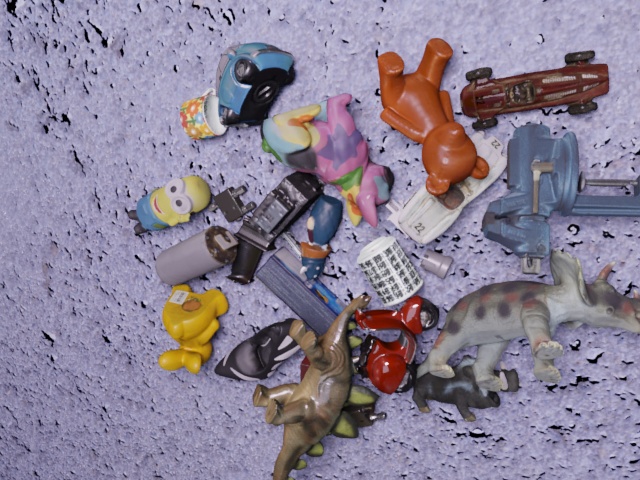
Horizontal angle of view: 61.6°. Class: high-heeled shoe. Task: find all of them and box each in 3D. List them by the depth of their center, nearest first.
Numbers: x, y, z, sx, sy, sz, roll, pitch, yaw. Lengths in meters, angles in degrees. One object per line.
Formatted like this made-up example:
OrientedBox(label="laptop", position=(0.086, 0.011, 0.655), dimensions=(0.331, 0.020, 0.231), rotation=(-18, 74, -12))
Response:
OrientedBox(label="high-heeled shoe", position=(-0.129, 0.216, 1.036), dimensions=(0.249, 0.145, 0.086), rotation=(-25, 66, 15))

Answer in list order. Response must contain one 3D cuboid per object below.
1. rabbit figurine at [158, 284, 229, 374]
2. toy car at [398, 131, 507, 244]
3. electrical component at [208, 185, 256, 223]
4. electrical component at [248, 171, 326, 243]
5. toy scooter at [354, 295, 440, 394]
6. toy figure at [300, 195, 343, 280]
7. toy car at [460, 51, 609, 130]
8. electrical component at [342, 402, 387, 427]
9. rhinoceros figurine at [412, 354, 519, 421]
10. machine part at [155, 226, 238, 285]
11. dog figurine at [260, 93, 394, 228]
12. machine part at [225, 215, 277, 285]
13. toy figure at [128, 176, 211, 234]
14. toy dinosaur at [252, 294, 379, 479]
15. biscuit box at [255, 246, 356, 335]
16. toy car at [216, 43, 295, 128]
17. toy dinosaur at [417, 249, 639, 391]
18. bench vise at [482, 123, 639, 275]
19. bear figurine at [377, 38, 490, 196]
OrientedBox(label="rabbit figurine", position=(-0.254, 0.198, 1.091), dimensions=(0.122, 0.162, 0.173), rotation=(5, 130, 1))
OrientedBox(label="toy car", position=(0.207, -0.080, 0.835), dimensions=(0.073, 0.056, 0.201), rotation=(44, 96, 1))
OrientedBox(label="electrical component", position=(-0.169, -0.065, 1.022), dimensions=(0.094, 0.021, 0.063), rotation=(-25, 99, 25))
OrientedBox(label="electrical component", position=(-0.058, -0.059, 0.921), dimensions=(0.058, 0.134, 0.115), rotation=(43, 119, 2))
OrientedBox(label="toy scooter", position=(0.107, 0.168, 0.886), dimensions=(0.135, 0.075, 0.183), rotation=(14, 107, -15))
OrientedBox(label="toy figure", position=(0.000, -0.002, 0.961), dimensions=(0.064, 0.058, 0.154), rotation=(14, 111, -9))
OrientedBox(label="toy car", position=(0.306, -0.215, 0.778), dimensions=(0.202, 0.053, 0.089), rotation=(-3, 104, 22))
OrientedBox(label="electrical component", position=(0.071, 0.334, 1.067), dimensions=(0.102, 0.045, 0.078), rotation=(-23, 128, 28))
OrientedBox(label="rhinoceros figurine", position=(0.255, 0.256, 0.958), dimensions=(0.190, 0.073, 0.112), rotation=(-3, 97, 23))
OrientedBox(label="machine part", position=(-0.240, 0.032, 1.034), dimensions=(0.243, 0.079, 0.079), rotation=(-21, 101, 37))
OrientedBox(label="dog figurine", position=(0.020, -0.114, 0.861), dimensions=(0.108, 0.191, 0.219), rotation=(3, 115, 67))
OrientedBox(label="machine part", position=(-0.135, 0.027, 1.034), dimensions=(0.084, 0.039, 0.138), rotation=(27, 114, 3))
OrientedBox(label="toy figure", position=(-0.290, -0.069, 1.034), dimensions=(0.180, 0.089, 0.082), rotation=(-23, 111, 34))
OrientedBox(label="toy dinosaur", position=(-0.012, 0.298, 0.964), dimensions=(0.198, 0.105, 0.471), rotation=(21, 106, -24))
OrientedBox(label="biscuit box", position=(-0.023, 0.106, 1.008), dimensions=(0.202, 0.059, 0.063), rotation=(44, 116, 1))
OrientedBox(label="toy car", position=(-0.122, -0.268, 0.897), dimensions=(0.103, 0.109, 0.161), rotation=(54, 131, 21))
OrientedBox(label="toy dinosaur", position=(0.290, 0.130, 0.863), dimensions=(0.405, 0.192, 0.131), rotation=(-17, 131, 39))
OrientedBox(label="bench vise", position=(0.355, -0.057, 0.753), dimensions=(0.241, 0.128, 0.223), rotation=(2, 69, 13))
OrientedBox(label="bear figurine", position=(0.164, -0.172, 0.772), dimensions=(0.131, 0.120, 0.196), rotation=(91, 157, -57))
